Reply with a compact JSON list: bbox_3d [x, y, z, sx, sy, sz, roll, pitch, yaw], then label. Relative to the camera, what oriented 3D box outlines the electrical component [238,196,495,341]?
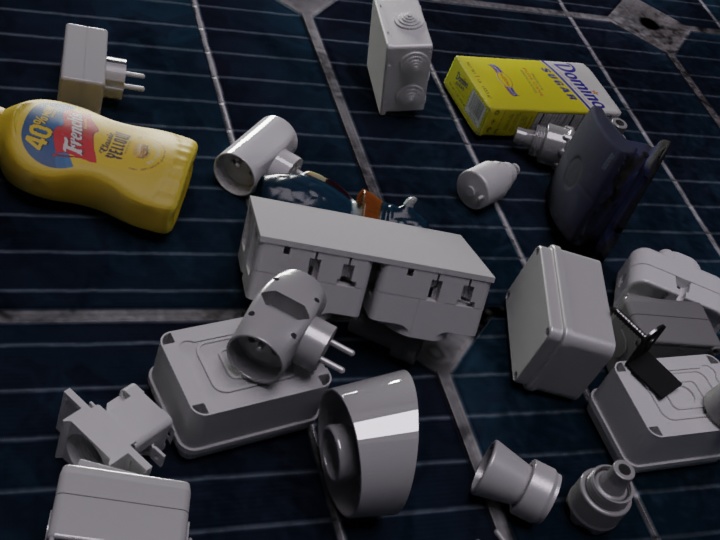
[{"bbox_3d":[0.000,0.000,0.867,0.186,0.060,0.105,10,18,-14],"label":"electrical component"}]

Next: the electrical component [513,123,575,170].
[{"bbox_3d":[0.192,-0.133,1.124,0.062,0.048,0.048,17,43,3],"label":"electrical component"}]

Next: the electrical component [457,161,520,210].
[{"bbox_3d":[0.129,-0.087,1.054,0.078,0.040,0.040,-27,62,-40],"label":"electrical component"}]

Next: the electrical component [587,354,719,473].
[{"bbox_3d":[0.255,0.119,0.890,0.113,0.057,0.078,-2,49,-25],"label":"electrical component"}]

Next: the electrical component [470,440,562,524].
[{"bbox_3d":[0.116,0.158,0.801,0.055,0.045,0.045,26,43,2],"label":"electrical component"}]

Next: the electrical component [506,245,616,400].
[{"bbox_3d":[0.167,0.043,0.913,0.057,0.078,0.113,16,43,-13],"label":"electrical component"}]

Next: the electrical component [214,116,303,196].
[{"bbox_3d":[-0.078,-0.095,0.970,0.079,0.043,0.077,31,43,9],"label":"electrical component"}]

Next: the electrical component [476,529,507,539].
[{"bbox_3d":[0.110,0.213,0.742,0.083,0.047,0.075,-17,56,-35],"label":"electrical component"}]

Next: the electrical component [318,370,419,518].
[{"bbox_3d":[0.009,0.123,0.753,0.064,0.099,0.099,-6,50,-20],"label":"electrical component"}]

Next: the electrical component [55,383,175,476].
[{"bbox_3d":[-0.165,0.113,0.728,0.081,0.042,0.064,39,41,16],"label":"electrical component"}]

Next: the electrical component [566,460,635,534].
[{"bbox_3d":[0.185,0.167,0.809,0.043,0.062,0.043,12,44,-12],"label":"electrical component"}]

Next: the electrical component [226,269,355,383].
[{"bbox_3d":[-0.042,0.047,0.758,0.079,0.043,0.077,28,43,4],"label":"electrical component"}]

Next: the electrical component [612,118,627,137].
[{"bbox_3d":[0.261,-0.132,1.138,0.043,0.062,0.043,12,43,-12],"label":"electrical component"}]

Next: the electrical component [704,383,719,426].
[{"bbox_3d":[0.307,0.093,0.846,0.044,0.065,0.044,12,44,-12],"label":"electrical component"}]

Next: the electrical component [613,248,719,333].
[{"bbox_3d":[0.289,0.023,1.003,0.095,0.053,0.059,23,43,-1],"label":"electrical component"}]

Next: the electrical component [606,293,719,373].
[{"bbox_3d":[0.267,0.062,0.949,0.096,0.061,0.061,5,46,-19],"label":"electrical component"}]

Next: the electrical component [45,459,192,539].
[{"bbox_3d":[-0.145,0.162,0.672,0.096,0.061,0.061,11,44,-13],"label":"electrical component"}]

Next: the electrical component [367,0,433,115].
[{"bbox_3d":[0.041,-0.221,1.107,0.048,0.099,0.099,-4,48,-9],"label":"electrical component"}]

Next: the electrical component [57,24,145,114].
[{"bbox_3d":[-0.234,-0.176,0.981,0.076,0.047,0.083,7,45,-17],"label":"electrical component"}]

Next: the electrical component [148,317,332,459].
[{"bbox_3d":[-0.088,0.082,0.780,0.113,0.057,0.078,-10,52,-31],"label":"electrical component"}]
